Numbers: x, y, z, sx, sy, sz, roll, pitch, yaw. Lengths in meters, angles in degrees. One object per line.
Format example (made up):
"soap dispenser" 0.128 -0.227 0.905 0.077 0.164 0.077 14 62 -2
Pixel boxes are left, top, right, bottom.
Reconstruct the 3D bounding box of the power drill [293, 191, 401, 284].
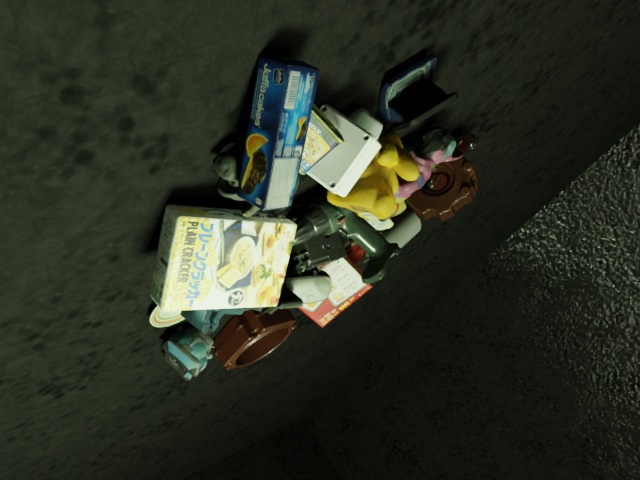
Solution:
"power drill" 0.056 -0.007 1.095 0.232 0.207 0.086 -49 -170 -30

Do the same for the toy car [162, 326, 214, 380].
"toy car" -0.297 0.254 1.244 0.103 0.109 0.161 -46 174 -29

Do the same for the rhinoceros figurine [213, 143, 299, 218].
"rhinoceros figurine" -0.098 -0.097 0.857 0.112 0.073 0.190 -44 157 22

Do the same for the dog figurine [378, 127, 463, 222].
"dog figurine" 0.203 -0.153 1.166 0.219 0.108 0.191 -31 157 -23

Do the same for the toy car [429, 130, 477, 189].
"toy car" 0.312 -0.187 1.331 0.089 0.053 0.202 -18 148 -31

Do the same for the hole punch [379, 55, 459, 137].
"hole punch" 0.163 -0.253 0.948 0.142 0.092 0.116 -36 -172 -11

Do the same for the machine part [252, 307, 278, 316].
"machine part" -0.145 0.139 1.203 0.139 0.039 0.084 16 146 -37

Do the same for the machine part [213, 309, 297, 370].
"machine part" -0.175 0.257 1.455 0.201 0.087 0.201 -4 140 -54

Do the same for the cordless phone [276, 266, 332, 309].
"cordless phone" -0.037 0.107 1.106 0.147 0.088 0.184 -3 -174 -14

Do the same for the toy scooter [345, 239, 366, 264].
"toy scooter" 0.030 0.049 1.361 0.184 0.075 0.135 -40 157 22

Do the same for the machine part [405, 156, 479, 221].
"machine part" 0.265 -0.133 1.218 0.179 0.179 0.056 -40 155 9

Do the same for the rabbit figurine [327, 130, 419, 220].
"rabbit figurine" 0.106 -0.134 1.009 0.162 0.122 0.173 -12 -125 68

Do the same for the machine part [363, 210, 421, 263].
"machine part" 0.196 -0.009 1.447 0.243 0.079 0.079 -39 163 -33

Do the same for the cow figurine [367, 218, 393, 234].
"cow figurine" 0.123 -0.046 1.311 0.098 0.068 0.167 -35 156 11

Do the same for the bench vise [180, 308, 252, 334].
"bench vise" -0.165 0.058 1.029 0.223 0.129 0.240 25 96 -56

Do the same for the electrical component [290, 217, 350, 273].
"electrical component" -0.002 -0.003 1.131 0.134 0.114 0.058 -19 180 -39

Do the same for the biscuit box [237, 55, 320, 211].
"biscuit box" -0.060 -0.145 0.736 0.059 0.063 0.202 -14 125 -48

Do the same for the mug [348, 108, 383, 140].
"mug" 0.063 -0.174 0.944 0.107 0.081 0.109 -49 166 18
